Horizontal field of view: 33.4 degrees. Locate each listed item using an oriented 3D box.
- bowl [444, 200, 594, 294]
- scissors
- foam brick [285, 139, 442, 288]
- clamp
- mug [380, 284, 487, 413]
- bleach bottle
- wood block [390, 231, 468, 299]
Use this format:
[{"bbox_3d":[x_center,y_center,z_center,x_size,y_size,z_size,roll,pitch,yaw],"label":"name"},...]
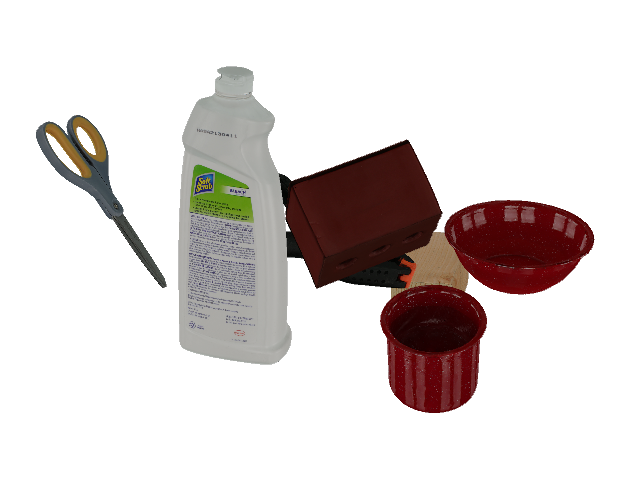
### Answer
[{"bbox_3d":[0.216,0.013,1.176,0.162,0.055,0.162,-1,28,0],"label":"bowl"},{"bbox_3d":[-0.212,-0.049,1.093,0.016,0.201,0.096,-27,26,27],"label":"scissors"},{"bbox_3d":[0.024,-0.015,0.630,0.078,0.051,0.053,-21,-20,-13],"label":"foam brick"},{"bbox_3d":[0.000,0.004,1.163,0.210,0.036,0.164,27,36,15],"label":"clamp"},{"bbox_3d":[0.102,0.092,0.967,0.093,0.081,0.117,0,38,6],"label":"mug"},{"bbox_3d":[-0.070,-0.021,0.911,0.102,0.251,0.068,8,24,9],"label":"bleach bottle"},{"bbox_3d":[0.170,0.064,1.628,0.091,0.090,0.206,4,22,13],"label":"wood block"}]
